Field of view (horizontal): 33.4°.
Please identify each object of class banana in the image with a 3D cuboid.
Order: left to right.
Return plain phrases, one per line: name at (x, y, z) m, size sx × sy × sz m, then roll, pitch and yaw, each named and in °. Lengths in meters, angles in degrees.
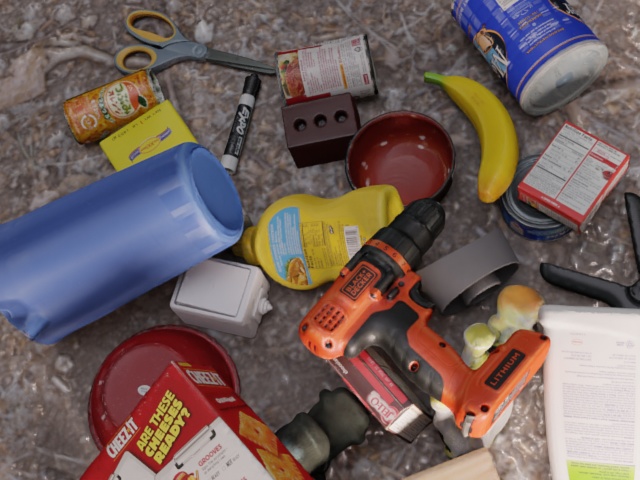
banana at (0.166, -0.109, 1.089) m, size 0.069 × 0.037 × 0.198 m, roll -15°, pitch 46°, yaw -4°

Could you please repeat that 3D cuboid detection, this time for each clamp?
clamp at (0.310, 0.039, 1.015) m, size 0.171 × 0.039 × 0.120 m, roll 41°, pitch 96°, yaw 18°

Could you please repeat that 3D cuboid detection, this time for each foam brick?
foam brick at (0.004, -0.116, 1.135) m, size 0.078 × 0.051 × 0.053 m, roll -12°, pitch 66°, yaw 6°

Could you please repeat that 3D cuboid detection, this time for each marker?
marker at (-0.087, -0.130, 1.177) m, size 0.020 × 0.020 × 0.121 m, roll 9°, pitch 70°, yaw 14°

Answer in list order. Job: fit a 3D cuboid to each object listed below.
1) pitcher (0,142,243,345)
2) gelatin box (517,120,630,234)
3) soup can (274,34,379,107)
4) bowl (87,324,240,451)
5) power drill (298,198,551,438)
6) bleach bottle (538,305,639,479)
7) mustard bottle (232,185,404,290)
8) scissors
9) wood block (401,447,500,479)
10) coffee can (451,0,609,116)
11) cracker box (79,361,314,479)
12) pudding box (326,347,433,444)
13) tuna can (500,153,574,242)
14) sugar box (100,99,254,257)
pitcher at (-0.201, -0.008, 1.057) m, size 0.243 × 0.144 × 0.149 m, roll -25°, pitch 81°, yaw 19°
gelatin box at (0.247, -0.061, 1.038) m, size 0.073 × 0.030 × 0.089 m, roll 33°, pitch 77°, yaw 23°
soup can at (0.008, -0.180, 1.152) m, size 0.102 × 0.068 × 0.068 m, roll -11°, pitch 66°, yaw 6°
bowl at (-0.163, 0.153, 1.056) m, size 0.162 × 0.055 × 0.162 m, roll -4°, pitch 68°, yaw 10°
power drill at (0.102, 0.067, 0.930) m, size 0.188 × 0.057 × 0.184 m, roll 34°, pitch 69°, yaw 21°
bleach bottle at (0.239, 0.184, 0.934) m, size 0.103 × 0.068 × 0.251 m, roll 2°, pitch 88°, yaw 22°
mustard bottle at (-0.007, 0.001, 1.066) m, size 0.192 × 0.058 × 0.096 m, roll -5°, pitch 102°, yaw 31°
scissors at (-0.154, -0.202, 1.222) m, size 0.202 × 0.016 × 0.096 m, roll 32°, pitch 79°, yaw 21°
wood block at (0.070, 0.268, 0.943) m, size 0.206 × 0.091 × 0.090 m, roll -22°, pitch 65°, yaw 2°
coffee can at (0.215, -0.214, 1.106) m, size 0.103 × 0.103 × 0.140 m, roll -30°, pitch 65°, yaw -2°
cracker box at (-0.092, 0.234, 0.902) m, size 0.214 × 0.072 × 0.164 m, roll 44°, pitch 102°, yaw 28°
pudding box at (0.056, 0.138, 0.986) m, size 0.039 × 0.113 × 0.090 m, roll -42°, pitch 66°, yaw 2°
tuna can at (0.224, -0.043, 1.071) m, size 0.086 × 0.033 × 0.086 m, roll -4°, pitch 67°, yaw 9°
sugar box at (-0.154, -0.058, 1.146) m, size 0.093 × 0.048 × 0.176 m, roll -34°, pitch 64°, yaw -4°
